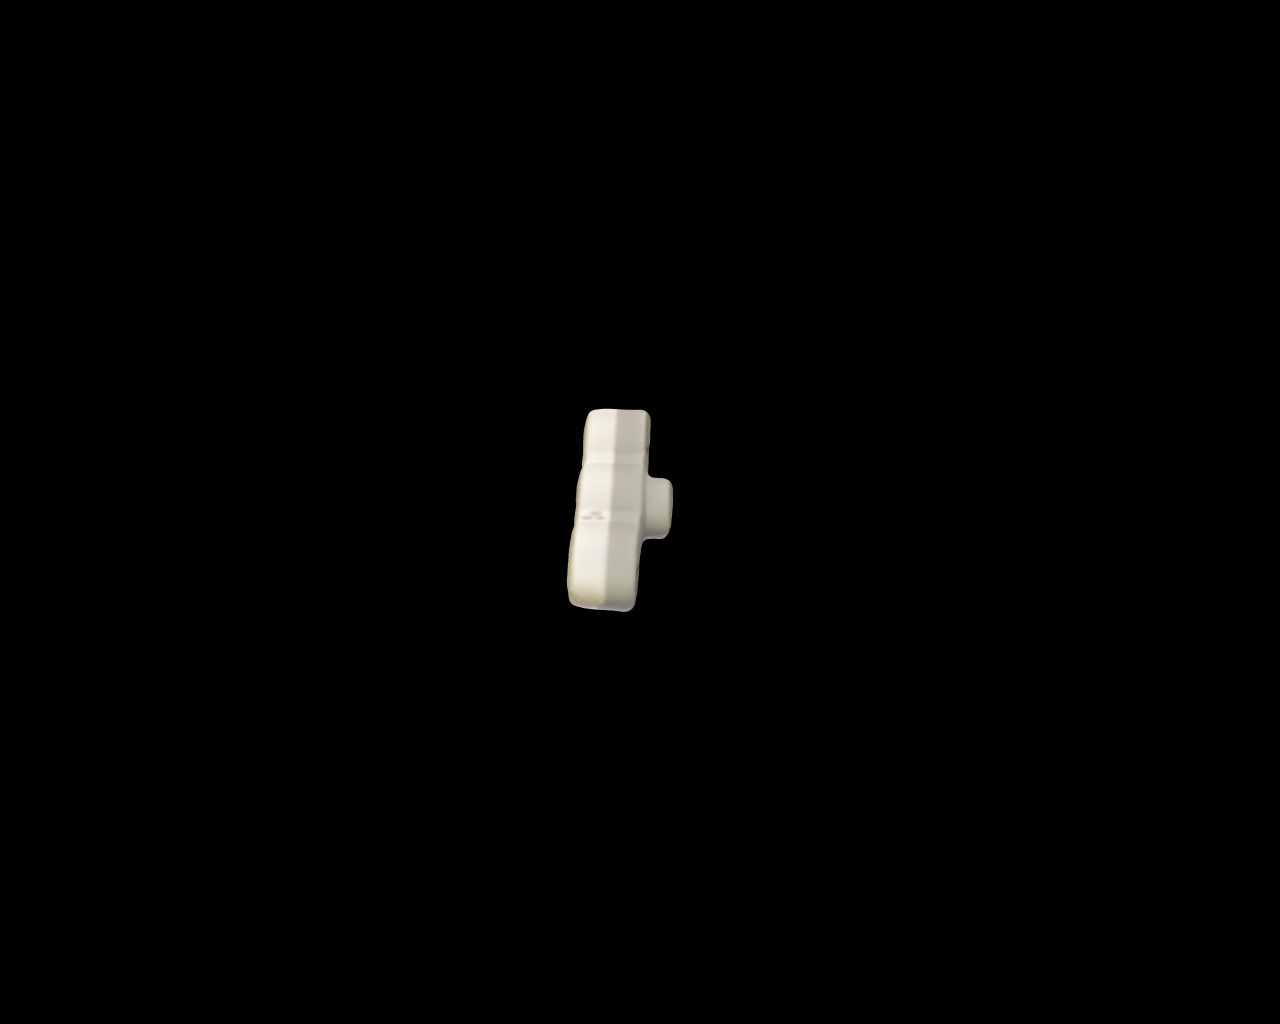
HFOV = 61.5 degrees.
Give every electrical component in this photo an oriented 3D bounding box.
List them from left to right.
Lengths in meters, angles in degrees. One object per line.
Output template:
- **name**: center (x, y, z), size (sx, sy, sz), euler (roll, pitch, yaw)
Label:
- **electrical component**: center (0.001, -0.003, 0.650), size (0.074, 0.138, 0.052), euler (3, -36, 2)
